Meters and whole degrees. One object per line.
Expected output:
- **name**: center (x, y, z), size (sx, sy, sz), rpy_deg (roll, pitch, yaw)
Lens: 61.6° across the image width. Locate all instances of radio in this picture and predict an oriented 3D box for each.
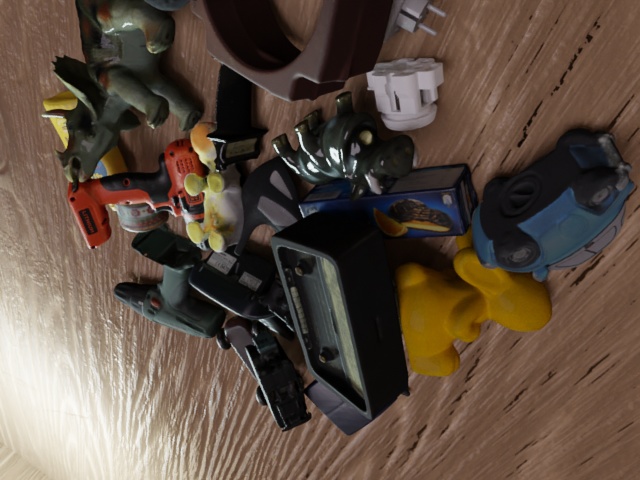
- **radio**: center (0.024, 0.085, 0.635), size (0.131, 0.073, 0.229), rpy_deg (21, 131, 48)

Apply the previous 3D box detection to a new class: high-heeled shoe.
- **high-heeled shoe**: center (-0.002, -0.002, 0.732), size (0.248, 0.086, 0.145), rpy_deg (27, 98, -18)

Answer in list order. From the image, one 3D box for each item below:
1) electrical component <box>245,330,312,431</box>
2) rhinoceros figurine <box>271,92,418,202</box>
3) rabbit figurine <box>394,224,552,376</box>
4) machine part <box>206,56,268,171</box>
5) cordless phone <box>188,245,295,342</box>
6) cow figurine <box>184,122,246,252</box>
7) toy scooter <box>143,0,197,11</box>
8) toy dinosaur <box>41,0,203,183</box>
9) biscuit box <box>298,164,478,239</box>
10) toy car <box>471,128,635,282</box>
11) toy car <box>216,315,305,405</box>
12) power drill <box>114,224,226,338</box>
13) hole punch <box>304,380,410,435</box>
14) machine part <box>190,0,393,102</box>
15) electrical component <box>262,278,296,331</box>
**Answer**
- **electrical component**: center (-0.070, 0.214, 0.849), size (0.115, 0.058, 0.134), rpy_deg (32, 142, 66)
- **rhinoceros figurine**: center (0.024, -0.092, 0.576), size (0.190, 0.073, 0.112), rpy_deg (8, 132, 60)
- **rabbit figurine**: center (0.181, 0.065, 0.635), size (0.173, 0.122, 0.162), rpy_deg (-3, 113, 17)
- **machine part**: center (-0.099, -0.157, 0.651), size (0.039, 0.084, 0.138), rpy_deg (26, 126, 35)
- **cordless phone**: center (-0.108, 0.093, 0.847), size (0.147, 0.089, 0.184), rpy_deg (26, 159, 28)
- **cow figurine**: center (-0.128, -0.076, 0.725), size (0.068, 0.098, 0.167), rpy_deg (13, 110, 29)
- **toy scooter**: center (-0.145, -0.303, 0.462), size (0.135, 0.075, 0.184), rpy_deg (-40, 87, 26)
- **toy dinosaur**: center (-0.232, -0.252, 0.634), size (0.192, 0.131, 0.404), rpy_deg (30, 127, 9)
- **biscuit box**: center (0.076, -0.040, 0.635), size (0.203, 0.059, 0.062), rpy_deg (-3, 122, 34)
- **toy car**: center (0.236, -0.025, 0.529), size (0.103, 0.109, 0.161), rpy_deg (32, 127, -24)
- **toy car**: center (-0.100, 0.214, 0.946), size (0.089, 0.053, 0.202), rpy_deg (-24, 112, 20)
- **power drill**: center (-0.274, 0.073, 0.929), size (0.232, 0.086, 0.207), rpy_deg (23, 129, 13)
- **hole punch**: center (0.052, 0.229, 0.840), size (0.142, 0.092, 0.116), rpy_deg (47, 131, -2)
- **machine part**: center (-0.028, -0.245, 0.487), size (0.201, 0.087, 0.201), rpy_deg (38, 135, 30)
- **electrical component**: center (-0.018, 0.098, 0.762), size (0.075, 0.119, 0.047), rpy_deg (35, 98, 36)
